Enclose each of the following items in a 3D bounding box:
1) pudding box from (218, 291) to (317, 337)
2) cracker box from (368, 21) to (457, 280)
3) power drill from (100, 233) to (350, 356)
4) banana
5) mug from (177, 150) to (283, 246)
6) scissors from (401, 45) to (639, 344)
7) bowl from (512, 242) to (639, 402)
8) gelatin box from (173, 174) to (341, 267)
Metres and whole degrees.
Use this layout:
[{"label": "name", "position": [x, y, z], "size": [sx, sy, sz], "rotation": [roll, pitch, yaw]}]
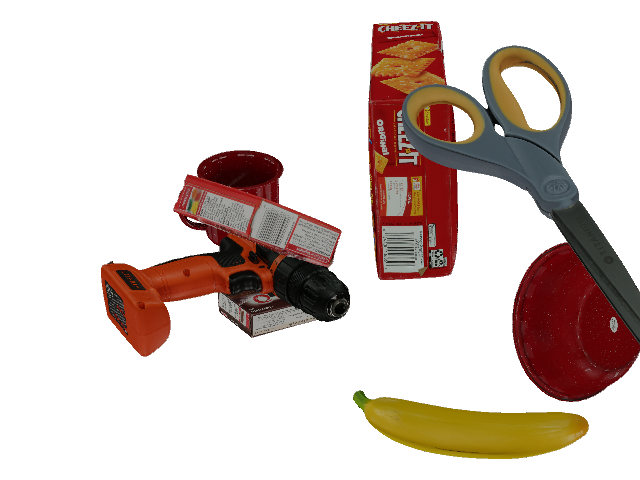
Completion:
[{"label": "pudding box", "position": [-0.066, 0.084, 1.413], "size": [0.113, 0.039, 0.090], "rotation": [-15, 26, -30]}, {"label": "cracker box", "position": [0.082, -0.087, 0.950], "size": [0.072, 0.164, 0.213], "rotation": [-2, 27, 6]}, {"label": "power drill", "position": [-0.088, 0.044, 0.954], "size": [0.187, 0.057, 0.185], "rotation": [-15, 26, -27]}, {"label": "banana", "position": [0.122, 0.150, 0.873], "size": [0.198, 0.037, 0.069], "rotation": [8, 28, 6]}, {"label": "mug", "position": [-0.098, -0.040, 1.163], "size": [0.117, 0.081, 0.093], "rotation": [-10, 32, -17]}, {"label": "scissors", "position": [0.092, -0.024, 0.509], "size": [0.096, 0.201, 0.016], "rotation": [-7, -42, 6]}, {"label": "bowl", "position": [0.268, 0.081, 1.052], "size": [0.161, 0.162, 0.055], "rotation": [0, -1, -30]}, {"label": "gelatin box", "position": [-0.041, -0.012, 0.710], "size": [0.073, 0.030, 0.089], "rotation": [20, -1, 39]}]
